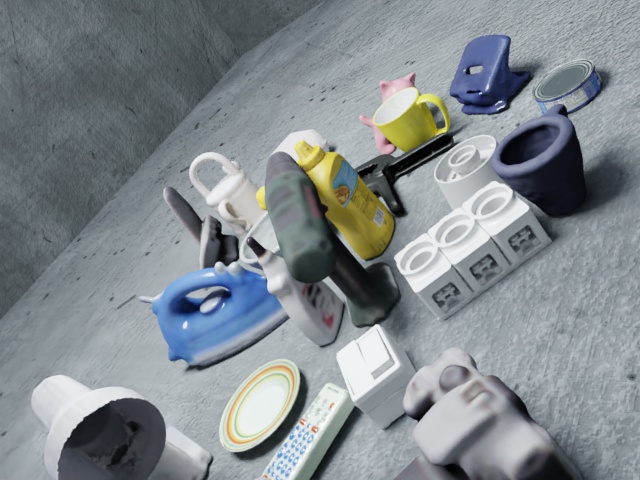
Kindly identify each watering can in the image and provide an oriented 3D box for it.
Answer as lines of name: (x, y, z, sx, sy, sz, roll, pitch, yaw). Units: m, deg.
watering can: (-0.186, -0.101, 1.182, 0.101, 0.194, 0.172, -42, 25, 1)

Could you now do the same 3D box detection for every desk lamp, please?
desk lamp: (-0.239, 0.246, 0.681, 0.202, 0.214, 0.118, -1, 47, 55)

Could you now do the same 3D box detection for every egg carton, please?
egg carton: (-0.045, -0.189, 1.266, 0.107, 0.069, 0.150, -51, 26, -18)

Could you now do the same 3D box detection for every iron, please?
iron: (-0.160, 0.094, 0.896, 0.257, 0.142, 0.118, -28, 29, 28)

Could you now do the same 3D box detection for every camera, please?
camera: (0.101, 0.168, 0.447, 0.137, 0.101, 0.143, -43, 25, -1)

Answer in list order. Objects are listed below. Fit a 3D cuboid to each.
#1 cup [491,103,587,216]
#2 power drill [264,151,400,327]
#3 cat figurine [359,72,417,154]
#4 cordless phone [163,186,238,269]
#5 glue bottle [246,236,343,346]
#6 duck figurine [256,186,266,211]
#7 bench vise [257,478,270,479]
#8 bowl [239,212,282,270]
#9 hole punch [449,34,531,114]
cup: (0.256, -0.083, 0.631, 0.091, 0.095, 0.118, 0, 48, 55)
power drill: (0.007, 0.003, 0.720, 0.075, 0.209, 0.229, -36, 26, 12)
cat figurine: (0.131, -0.234, 1.025, 0.127, 0.118, 0.067, -31, 27, 23)
cordless phone: (-0.259, -0.019, 1.168, 0.094, 0.185, 0.147, -40, 25, 5)
glue bottle: (-0.037, 0.057, 0.737, 0.037, 0.173, 0.078, -27, 29, 30)
duck figurine: (-0.085, -0.067, 1.110, 0.077, 0.086, 0.104, -47, 25, -10)
bench vise: (-0.060, 0.253, 0.403, 0.121, 0.220, 0.206, -46, 25, -8)
bowl: (-0.051, -0.003, 0.972, 0.167, 0.075, 0.167, -33, 27, 19)
hole punch: (0.261, -0.263, 0.915, 0.101, 0.091, 0.108, -47, 25, -10)
